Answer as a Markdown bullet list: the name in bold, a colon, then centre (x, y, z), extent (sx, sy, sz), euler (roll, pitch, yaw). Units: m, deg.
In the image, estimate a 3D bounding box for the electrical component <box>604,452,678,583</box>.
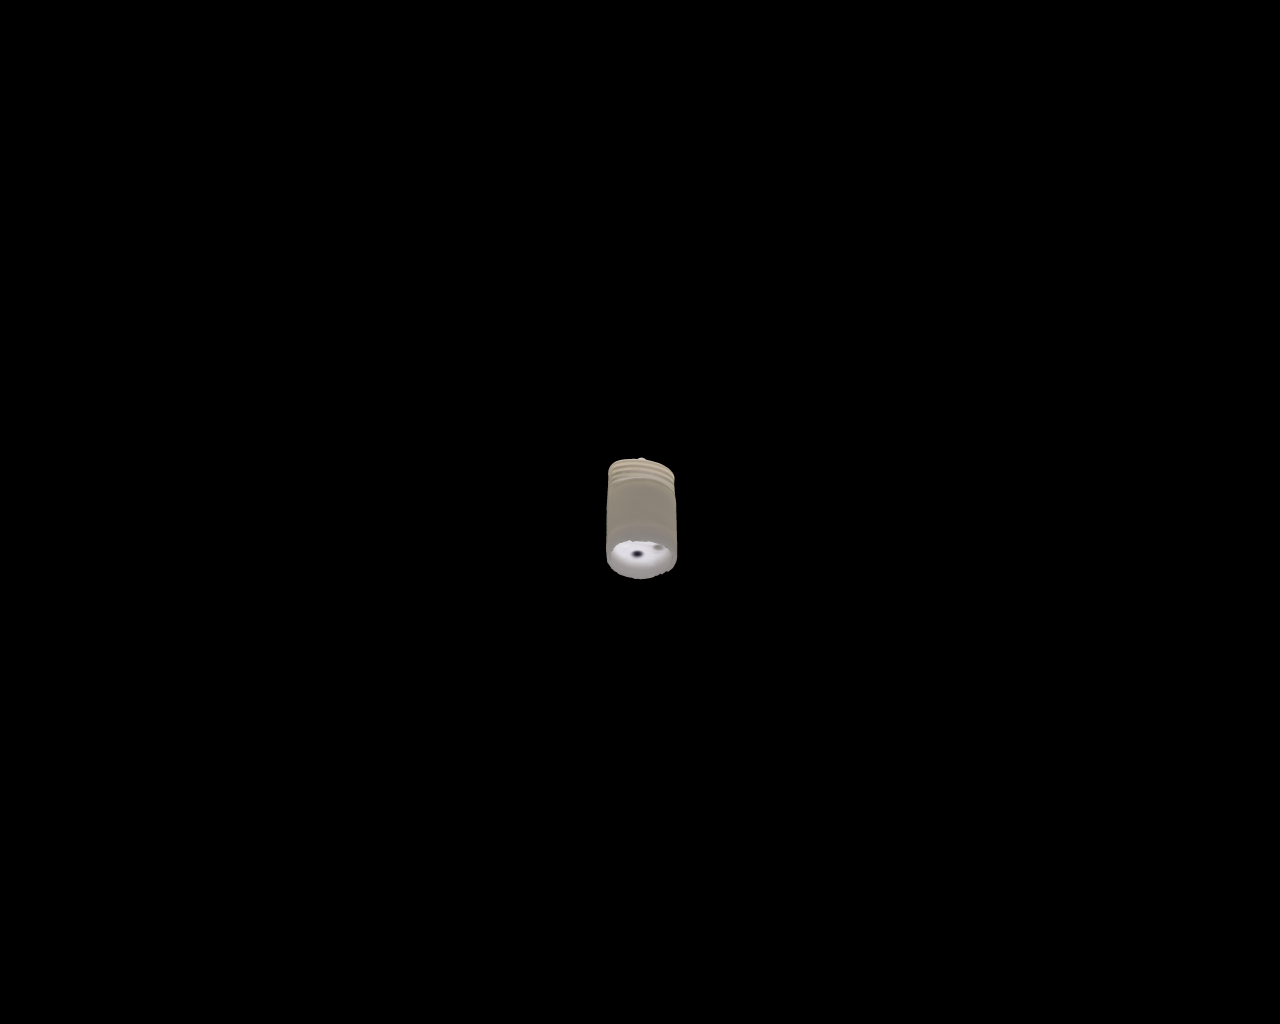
- **electrical component**: centre (0.001, -0.003, 0.650), extent (0.043, 0.081, 0.043), euler (0, -37, 0)
